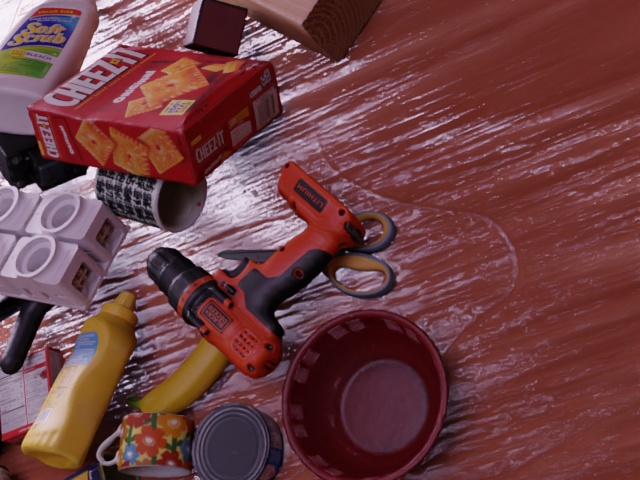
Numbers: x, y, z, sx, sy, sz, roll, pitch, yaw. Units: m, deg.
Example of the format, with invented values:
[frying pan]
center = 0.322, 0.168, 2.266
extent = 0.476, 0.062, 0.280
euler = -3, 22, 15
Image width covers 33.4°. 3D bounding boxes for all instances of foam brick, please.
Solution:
[foam brick]
center = -0.115, -0.230, 1.161
extent = 0.078, 0.053, 0.051
euler = -155, 78, -75

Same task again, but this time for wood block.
[wood block]
center = -0.047, -0.282, 1.149
extent = 0.206, 0.090, 0.091
euler = 32, 89, 33

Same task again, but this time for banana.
[banana]
center = -0.121, 0.115, 1.078
extent = 0.198, 0.037, 0.070
euler = -47, 59, 5

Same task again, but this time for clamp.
[clamp]
center = -0.315, 0.068, 1.184
extent = 0.171, 0.039, 0.120
euler = -46, 49, 2

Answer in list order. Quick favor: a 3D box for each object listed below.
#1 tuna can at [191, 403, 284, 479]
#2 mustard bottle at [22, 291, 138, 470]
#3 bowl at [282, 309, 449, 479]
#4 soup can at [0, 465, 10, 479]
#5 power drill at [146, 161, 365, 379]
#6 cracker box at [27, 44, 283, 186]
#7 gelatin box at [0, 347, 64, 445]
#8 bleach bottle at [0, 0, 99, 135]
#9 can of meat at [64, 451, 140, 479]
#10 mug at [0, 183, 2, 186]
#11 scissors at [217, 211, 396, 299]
[tuna can]
center = -0.079, 0.202, 1.026
extent = 0.086, 0.033, 0.086
euler = -9, 68, 25
[mustard bottle]
center = -0.237, 0.139, 1.101
extent = 0.096, 0.058, 0.191
euler = -21, 42, 56
[bowl]
center = 0.048, 0.147, 0.967
extent = 0.162, 0.055, 0.162
euler = -9, 68, 25
[soup can]
center = -0.351, 0.295, 1.116
extent = 0.069, 0.068, 0.102
euler = -28, 61, 16
[power drill]
center = -0.062, 0.016, 1.039
extent = 0.185, 0.057, 0.187
euler = 41, 89, 28
[cracker box]
center = -0.173, -0.139, 1.126
extent = 0.214, 0.072, 0.164
euler = 12, 39, 30
[gelatin box]
center = -0.313, 0.169, 1.163
extent = 0.073, 0.030, 0.089
euler = -22, 63, 21
[bleach bottle]
center = -0.323, -0.225, 1.241
extent = 0.102, 0.068, 0.250
euler = 8, 45, 1
[can of meat]
center = -0.222, 0.276, 1.063
extent = 0.084, 0.057, 0.102
euler = -31, 60, 17
[mug]
center = -0.422, -0.044, 1.258
extent = 0.081, 0.093, 0.117
euler = -45, 42, 1
[scissors]
center = -0.007, 0.001, 1.070
extent = 0.202, 0.016, 0.096
euler = 19, 80, 31
